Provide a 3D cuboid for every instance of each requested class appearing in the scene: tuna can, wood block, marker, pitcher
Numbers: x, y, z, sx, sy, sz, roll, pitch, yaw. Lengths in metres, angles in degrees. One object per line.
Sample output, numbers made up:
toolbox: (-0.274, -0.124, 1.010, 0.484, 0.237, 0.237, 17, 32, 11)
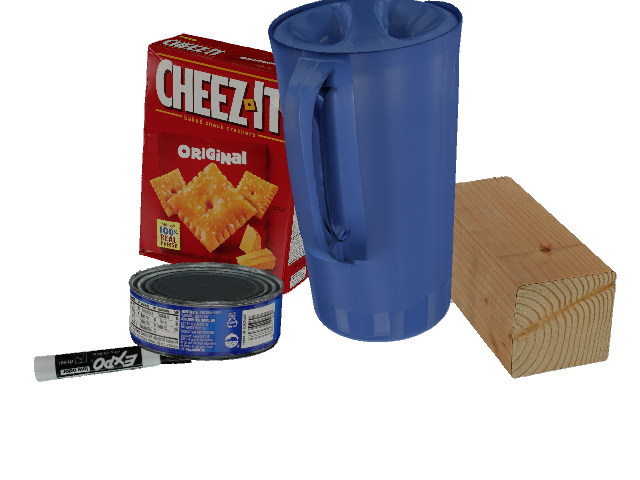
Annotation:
tuna can: (-0.064, 0.038, 0.596, 0.086, 0.034, 0.086, 3, 13, -1)
wood block: (0.172, 0.025, 0.965, 0.090, 0.090, 0.206, -8, 28, -13)
marker: (-0.153, 0.090, 0.806, 0.121, 0.020, 0.020, -6, 1, -7)
pitcher: (0.034, -0.046, 0.776, 0.149, 0.243, 0.145, -13, 29, -14)

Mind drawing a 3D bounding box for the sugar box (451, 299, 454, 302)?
sugar box: (0.194, 0.023, 1.269, 0.176, 0.093, 0.048, -5, 20, -24)

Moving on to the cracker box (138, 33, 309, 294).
cracker box: (-0.085, -0.071, 1.006, 0.164, 0.214, 0.072, 16, 25, 21)
